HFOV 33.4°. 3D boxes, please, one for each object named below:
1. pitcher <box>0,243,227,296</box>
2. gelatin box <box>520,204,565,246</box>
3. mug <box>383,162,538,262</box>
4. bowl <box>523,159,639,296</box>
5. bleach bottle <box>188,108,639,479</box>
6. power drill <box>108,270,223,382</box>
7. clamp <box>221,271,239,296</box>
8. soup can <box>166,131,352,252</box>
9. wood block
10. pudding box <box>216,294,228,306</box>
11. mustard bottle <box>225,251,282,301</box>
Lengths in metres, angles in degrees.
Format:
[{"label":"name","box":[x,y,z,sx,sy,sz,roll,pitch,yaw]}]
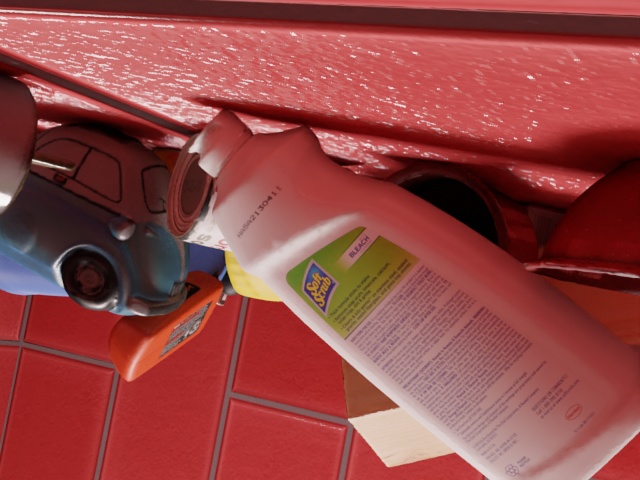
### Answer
[{"label":"pitcher","box":[-0.189,-0.011,0.969,0.243,0.149,0.144,4,153,39]},{"label":"gelatin box","box":[0.160,-0.001,0.726,0.089,0.030,0.073,12,177,-18]},{"label":"mug","box":[0.069,0.014,0.619,0.093,0.117,0.081,50,-161,21]},{"label":"bowl","box":[0.174,0.000,0.471,0.162,0.055,0.162,10,177,0]},{"label":"bleach bottle","box":[0.044,0.020,0.532,0.251,0.103,0.068,40,-162,-2]},{"label":"power drill","box":[-0.178,0.016,0.775,0.188,0.057,0.184,40,-143,12]},{"label":"clamp","box":[-0.006,0.001,0.908,0.172,0.120,0.039,-6,127,50]},{"label":"soup can","box":[-0.034,-0.023,0.650,0.102,0.068,0.069,13,176,-28]},{"label":"wood block","box":[0.124,0.069,0.680,0.206,0.090,0.090,-15,145,14]},{"label":"pudding box","box":[-0.117,0.005,1.031,0.114,0.090,0.039,21,174,46]},{"label":"mustard bottle","box":[0.031,0.006,0.738,0.192,0.096,0.058,9,-151,17]}]
